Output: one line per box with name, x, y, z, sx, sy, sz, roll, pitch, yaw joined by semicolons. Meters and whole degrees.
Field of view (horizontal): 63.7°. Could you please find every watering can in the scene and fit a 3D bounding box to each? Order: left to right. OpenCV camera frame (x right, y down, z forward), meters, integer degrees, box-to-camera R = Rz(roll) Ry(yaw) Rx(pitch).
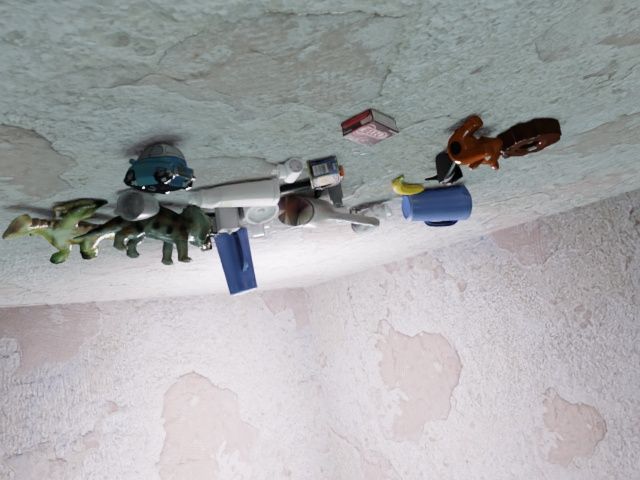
watering can;0.005;-0.085;1.690;0.348;0.104;0.224;8;-177;38

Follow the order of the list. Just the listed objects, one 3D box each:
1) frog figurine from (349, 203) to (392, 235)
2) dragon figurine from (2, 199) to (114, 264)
frog figurine;0.201;-0.080;1.989;0.159;0.125;0.135;-4;152;23
dragon figurine;-0.663;-0.040;1.447;0.413;0.123;0.239;-12;163;-41
